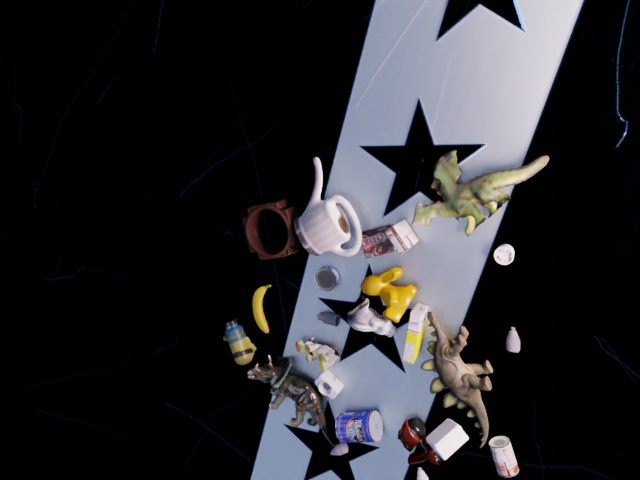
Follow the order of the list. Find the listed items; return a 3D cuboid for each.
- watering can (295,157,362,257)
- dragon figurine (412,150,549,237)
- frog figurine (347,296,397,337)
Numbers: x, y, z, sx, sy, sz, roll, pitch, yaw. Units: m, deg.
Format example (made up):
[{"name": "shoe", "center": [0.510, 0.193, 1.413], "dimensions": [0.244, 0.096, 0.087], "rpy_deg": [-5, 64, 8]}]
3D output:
[{"name": "watering can", "center": [0.005, -0.088, 1.744], "dimensions": [0.222, 0.105, 0.349], "rpy_deg": [-30, 86, 28]}, {"name": "dragon figurine", "center": [0.440, -0.166, 1.530], "dimensions": [0.406, 0.122, 0.245], "rpy_deg": [-46, 71, 17]}, {"name": "frog figurine", "center": [0.172, 0.278, 1.734], "dimensions": [0.159, 0.124, 0.136], "rpy_deg": [50, 154, -3]}]
